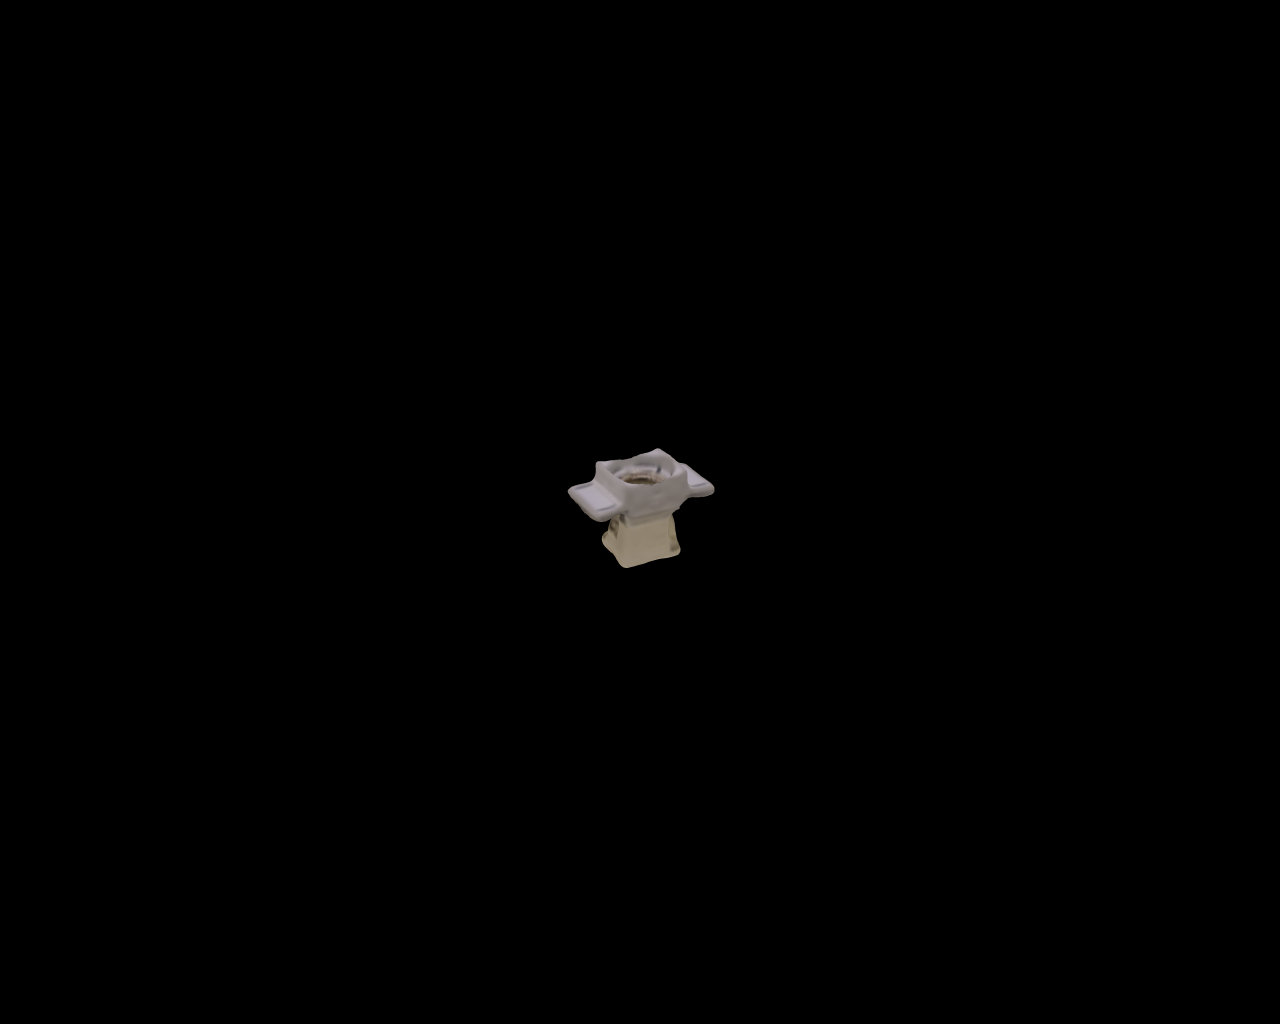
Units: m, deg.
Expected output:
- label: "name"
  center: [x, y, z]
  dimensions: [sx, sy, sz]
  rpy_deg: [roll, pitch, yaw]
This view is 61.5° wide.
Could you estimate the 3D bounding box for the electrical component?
- label: "electrical component"
  center: [0.001, -0.003, 0.650]
  dimensions: [0.081, 0.063, 0.042]
  rpy_deg: [-13, 32, -22]
